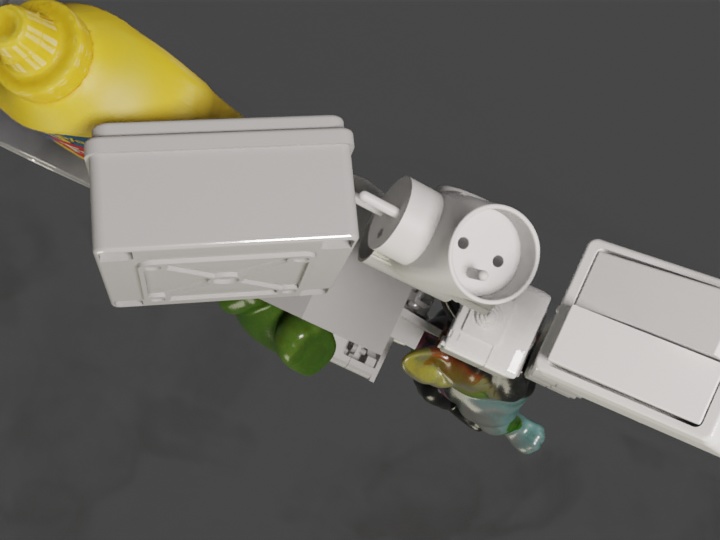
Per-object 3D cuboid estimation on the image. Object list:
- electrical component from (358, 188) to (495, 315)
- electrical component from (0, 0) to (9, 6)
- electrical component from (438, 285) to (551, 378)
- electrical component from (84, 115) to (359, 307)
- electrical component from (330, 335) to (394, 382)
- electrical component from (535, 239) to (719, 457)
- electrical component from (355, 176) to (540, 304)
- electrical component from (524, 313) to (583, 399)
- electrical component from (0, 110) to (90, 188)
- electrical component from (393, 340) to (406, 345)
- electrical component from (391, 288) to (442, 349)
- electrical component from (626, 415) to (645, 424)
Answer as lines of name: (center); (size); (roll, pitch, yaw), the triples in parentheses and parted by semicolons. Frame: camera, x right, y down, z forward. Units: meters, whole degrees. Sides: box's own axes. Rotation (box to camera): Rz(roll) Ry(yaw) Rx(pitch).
electrical component: (0.044, -0.007, 0.562); (0.081, 0.043, 0.043); (26, 176, -15)
electrical component: (-0.176, -0.113, 0.450); (0.055, 0.055, 0.047); (26, 180, -8)
electrical component: (0.094, 0.038, 0.732); (0.061, 0.061, 0.096); (25, 176, 5)
electrical component: (-0.061, -0.022, 0.477); (0.109, 0.056, 0.108); (-3, 167, -10)
electrical component: (-0.022, 0.025, 0.975); (0.060, 0.105, 0.186); (27, 176, -20)
electrical component: (0.119, 0.029, 0.441); (0.096, 0.061, 0.061); (22, 176, 37)
electrical component: (0.030, -0.018, 0.489); (0.079, 0.044, 0.077); (26, 176, -19)
electrical component: (0.164, 0.069, 0.774); (0.074, 0.052, 0.138); (25, 177, 8)
electrical component: (-0.226, -0.107, 0.802); (0.108, 0.060, 0.108); (25, 176, 2)
electrical component: (0.035, 0.030, 0.986); (0.047, 0.065, 0.077); (25, 176, -5)
electrical component: (0.000, 0.000, 0.764); (0.121, 0.063, 0.079); (31, 175, -35)
electrical component: (0.200, 0.087, 0.870); (0.077, 0.043, 0.079); (28, 176, -38)
